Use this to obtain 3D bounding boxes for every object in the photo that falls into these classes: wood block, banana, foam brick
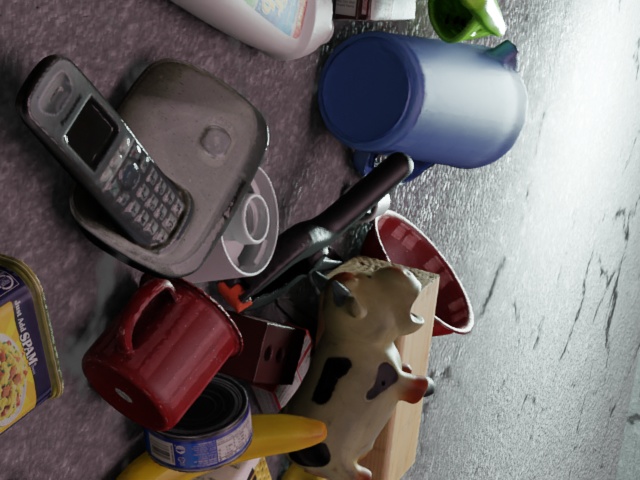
[{"bbox_3d":[0.049,0.131,1.043,0.090,0.091,0.206,-30,130,-59],"label":"wood block"},{"bbox_3d":[-0.090,0.177,0.851,0.197,0.070,0.037,-21,129,-29],"label":"banana"},{"bbox_3d":[-0.056,0.094,0.930,0.078,0.051,0.053,18,87,-64],"label":"foam brick"}]

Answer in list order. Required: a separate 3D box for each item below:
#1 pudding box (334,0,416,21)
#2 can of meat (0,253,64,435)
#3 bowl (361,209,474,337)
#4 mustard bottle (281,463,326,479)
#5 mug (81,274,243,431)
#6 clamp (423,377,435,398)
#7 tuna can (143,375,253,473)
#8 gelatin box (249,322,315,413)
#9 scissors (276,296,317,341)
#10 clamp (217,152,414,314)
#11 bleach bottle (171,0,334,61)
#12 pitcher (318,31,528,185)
[{"bbox_3d":[0.056,-0.250,0.993,0.113,0.039,0.090,-25,123,-61],"label":"pudding box"},{"bbox_3d":[-0.204,0.071,0.620,0.083,0.058,0.102,-41,137,-46],"label":"can of meat"},{"bbox_3d":[0.092,0.046,1.137,0.055,0.162,0.161,-38,164,22],"label":"bowl"},{"bbox_3d":[0.017,0.279,1.160,0.191,0.058,0.096,13,87,-64],"label":"mustard bottle"},{"bbox_3d":[-0.116,0.075,0.756,0.081,0.093,0.117,-52,157,-31],"label":"mug"},{"bbox_3d":[0.062,0.199,1.223,0.171,0.039,0.120,24,97,-54],"label":"clamp"},{"bbox_3d":[-0.096,0.142,0.836,0.086,0.086,0.034,-41,137,-49],"label":"tuna can"},{"bbox_3d":[-0.031,0.133,1.022,0.073,0.030,0.089,-59,152,-29],"label":"gelatin box"},{"bbox_3d":[-0.004,0.113,1.079,0.201,0.016,0.096,19,100,-53],"label":"scissors"},{"bbox_3d":[-0.006,0.001,0.940,0.209,0.036,0.165,-29,161,-49],"label":"clamp"},{"bbox_3d":[-0.048,-0.199,0.789,0.250,0.068,0.102,14,90,-66],"label":"bleach bottle"},{"bbox_3d":[0.095,-0.129,1.048,0.242,0.145,0.149,-5,95,-59],"label":"pitcher"}]
